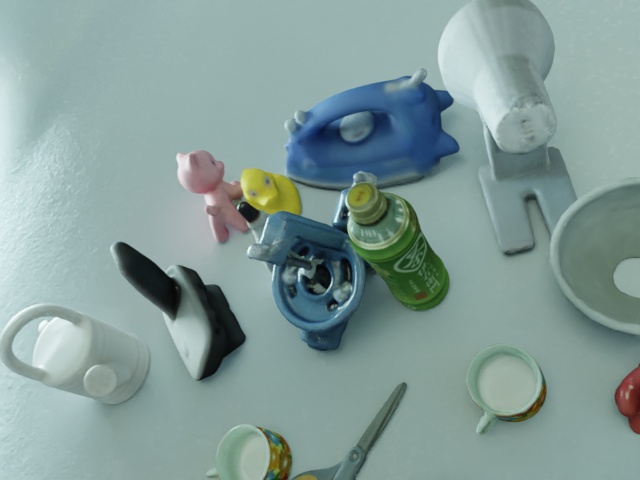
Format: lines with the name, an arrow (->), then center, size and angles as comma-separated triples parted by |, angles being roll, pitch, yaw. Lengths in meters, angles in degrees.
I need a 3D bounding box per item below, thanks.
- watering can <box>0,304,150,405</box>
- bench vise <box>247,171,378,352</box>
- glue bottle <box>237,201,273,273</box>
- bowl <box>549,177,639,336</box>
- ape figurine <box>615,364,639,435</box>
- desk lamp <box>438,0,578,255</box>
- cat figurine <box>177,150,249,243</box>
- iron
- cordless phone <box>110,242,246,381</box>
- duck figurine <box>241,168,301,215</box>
watering can -> -0.314, 0.145, 0.738 | 0.172, 0.195, 0.101 | 1, 65, 26
bench vise -> -0.005, 0.003, 0.649 | 0.121, 0.220, 0.207 | -3, 64, 25
glue bottle -> -0.051, -0.002, 0.702 | 0.078, 0.174, 0.037 | -27, 56, 11
bowl -> 0.321, 0.025, 0.570 | 0.167, 0.075, 0.167 | -11, 60, 20
ape figurine -> 0.308, 0.134, 0.508 | 0.077, 0.092, 0.076 | 16, 73, 31
desk lamp -> 0.211, -0.124, 0.616 | 0.117, 0.214, 0.203 | -17, 58, 17
cat figurine -> -0.162, -0.076, 0.828 | 0.067, 0.118, 0.127 | -28, 56, 10
iron -> 0.043, -0.146, 0.752 | 0.257, 0.142, 0.118 | -11, 60, 20
cordless phone -> -0.189, 0.085, 0.715 | 0.094, 0.186, 0.147 | -42, 55, 1
duck figurine -> -0.081, -0.071, 0.807 | 0.077, 0.086, 0.104 | -42, 55, 0
